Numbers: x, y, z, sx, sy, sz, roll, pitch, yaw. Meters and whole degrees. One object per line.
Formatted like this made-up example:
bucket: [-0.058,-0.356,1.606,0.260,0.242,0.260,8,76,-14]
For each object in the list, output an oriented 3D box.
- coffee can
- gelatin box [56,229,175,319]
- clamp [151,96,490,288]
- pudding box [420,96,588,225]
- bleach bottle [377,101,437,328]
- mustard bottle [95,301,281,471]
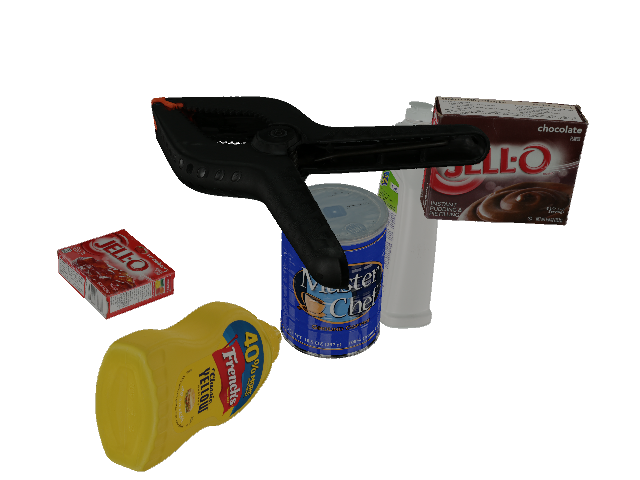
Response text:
coffee can: [0.012,0.029,1.046,0.103,0.140,0.103,1,34,-1]
gelatin box: [-0.188,0.028,0.980,0.073,0.030,0.089,-20,41,-36]
clamp: [-0.014,-0.053,0.648,0.210,0.036,0.164,26,44,35]
pudding box: [0.137,-0.060,0.810,0.113,0.090,0.039,2,34,-3]
bleach bottle: [0.101,-0.032,1.229,0.068,0.251,0.103,-2,22,-24]
mustard bottle: [-0.089,0.099,0.818,0.058,0.096,0.191,11,17,28]
